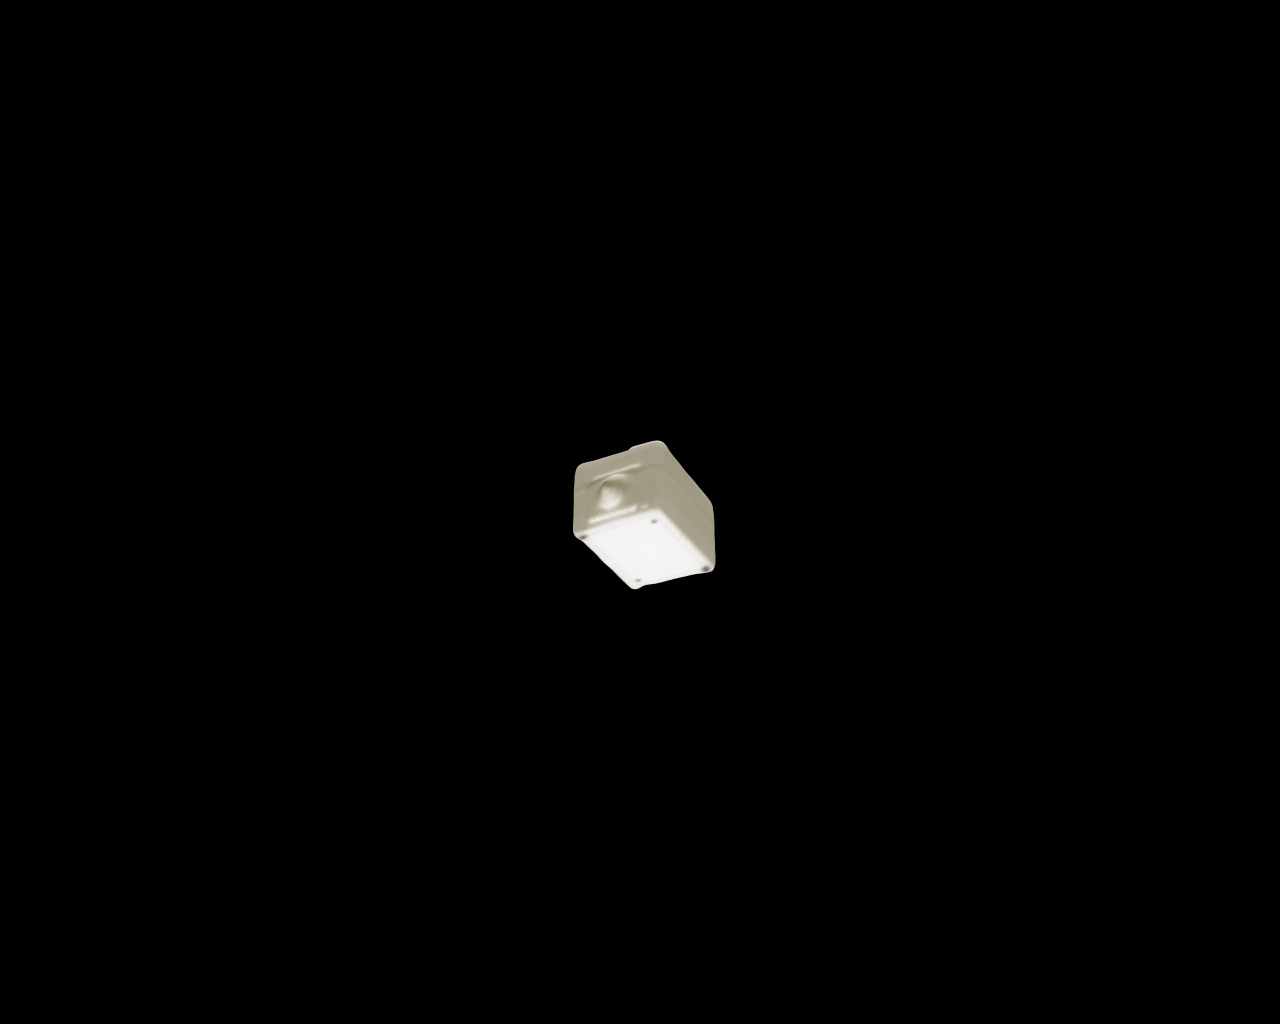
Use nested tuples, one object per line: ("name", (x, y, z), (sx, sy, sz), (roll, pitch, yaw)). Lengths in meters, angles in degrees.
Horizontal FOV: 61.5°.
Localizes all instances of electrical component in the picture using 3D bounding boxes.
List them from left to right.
("electrical component", (0.001, -0.003, 0.650), (0.061, 0.061, 0.096), (-16, -37, 22))
